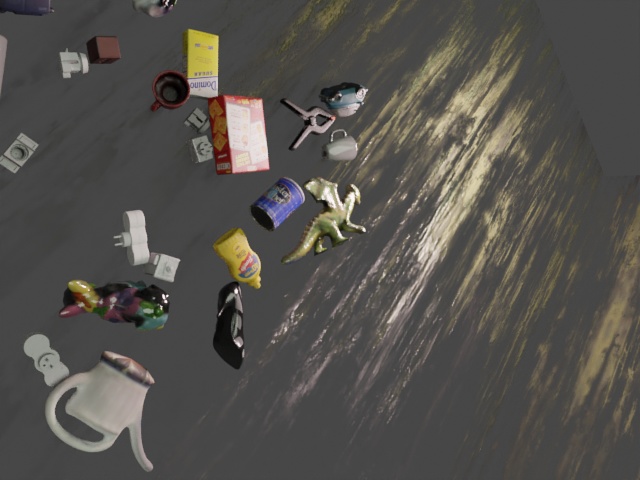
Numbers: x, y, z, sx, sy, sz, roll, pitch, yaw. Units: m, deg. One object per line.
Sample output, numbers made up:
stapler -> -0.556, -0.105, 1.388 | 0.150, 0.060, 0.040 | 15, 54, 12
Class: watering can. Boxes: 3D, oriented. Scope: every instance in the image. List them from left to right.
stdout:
watering can -> -0.494, 0.418, 1.269 | 0.342, 0.104, 0.228 | 47, 63, -34

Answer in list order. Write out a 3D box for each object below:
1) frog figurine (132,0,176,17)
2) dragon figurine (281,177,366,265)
frog figurine -> -0.448, -0.646, 1.305 | 0.159, 0.122, 0.137 | 17, 89, -3
dragon figurine -> 0.005, -0.085, 1.695 | 0.414, 0.121, 0.243 | -19, 86, -40
